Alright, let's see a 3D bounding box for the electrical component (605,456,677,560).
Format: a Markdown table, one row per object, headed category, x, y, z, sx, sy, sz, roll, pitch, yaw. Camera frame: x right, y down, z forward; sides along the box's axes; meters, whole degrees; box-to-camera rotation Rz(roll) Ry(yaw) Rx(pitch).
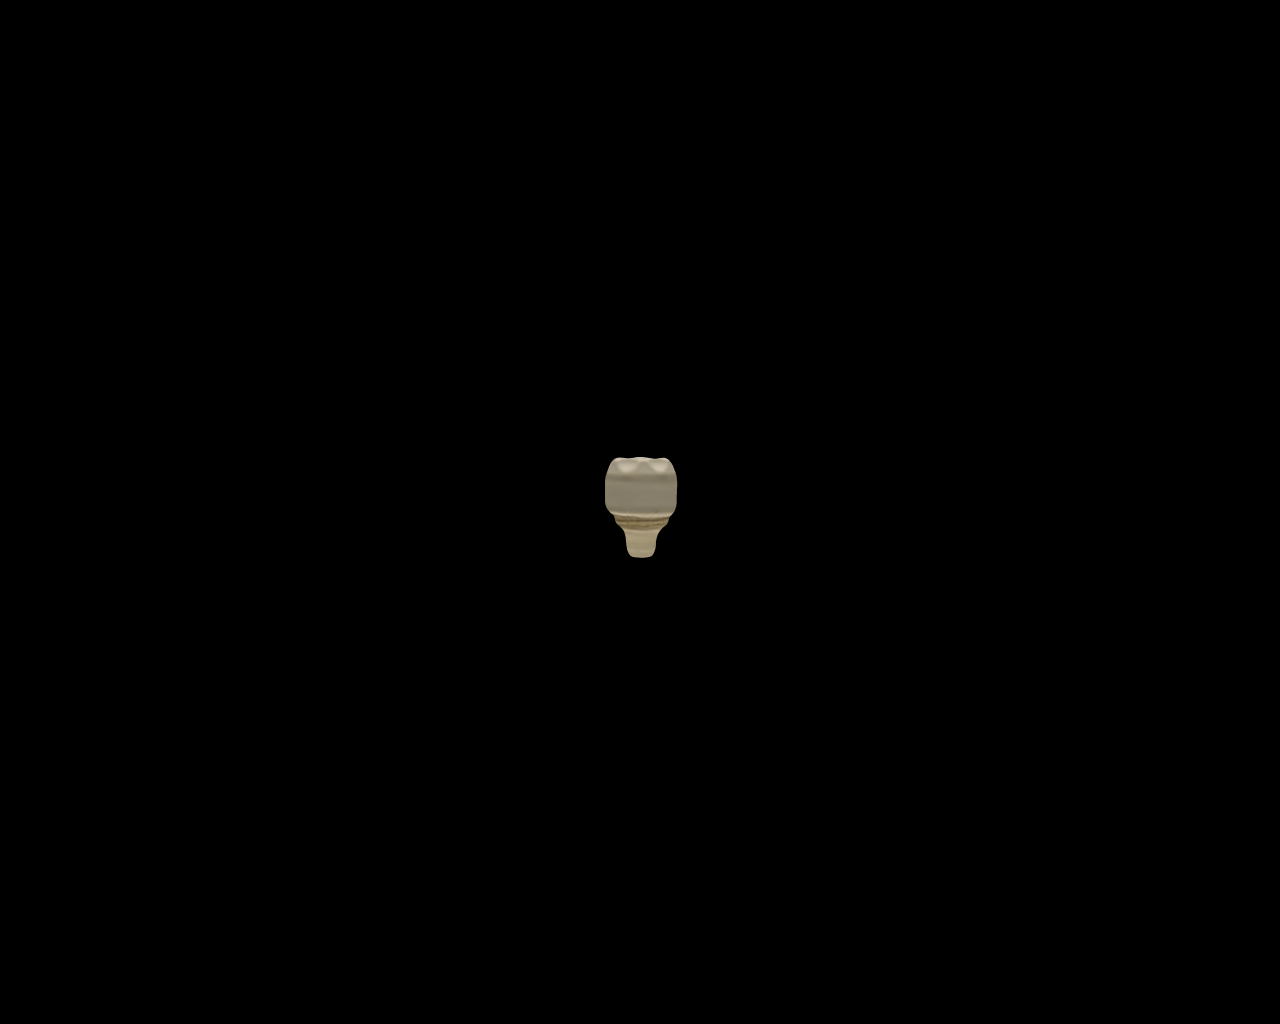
| category | x | y | z | sx | sy | sz | roll | pitch | yaw |
| --- | --- | --- | --- | --- | --- | --- | --- | --- | --- |
| electrical component | 0.001 | -0.003 | 0.650 | 0.043 | 0.062 | 0.043 | 0 | 4 | 0 |
